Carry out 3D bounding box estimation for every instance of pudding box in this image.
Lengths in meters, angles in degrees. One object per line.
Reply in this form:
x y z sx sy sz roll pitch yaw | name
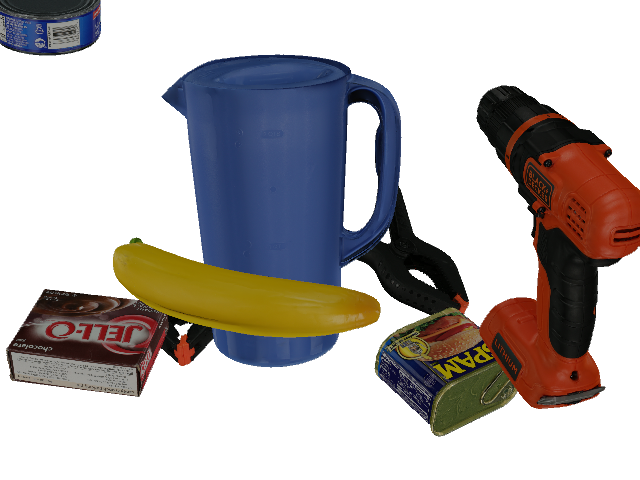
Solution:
-0.193 0.085 0.896 0.113 0.039 0.090 4 30 6 | pudding box

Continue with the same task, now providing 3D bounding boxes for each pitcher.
-0.029 -0.025 0.867 0.144 0.243 0.149 -18 26 -36 | pitcher

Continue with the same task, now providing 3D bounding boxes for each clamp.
-0.138 0.065 1.148 0.120 0.039 0.171 -15 40 -7 | clamp
0.076 0.017 1.180 0.164 0.036 0.210 -16 50 -33 | clamp

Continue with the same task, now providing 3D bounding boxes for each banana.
-0.062 0.029 0.675 0.198 0.037 0.069 15 33 26 | banana

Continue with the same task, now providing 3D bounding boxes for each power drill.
0.150 0.005 0.728 0.057 0.188 0.184 -10 34 -12 | power drill

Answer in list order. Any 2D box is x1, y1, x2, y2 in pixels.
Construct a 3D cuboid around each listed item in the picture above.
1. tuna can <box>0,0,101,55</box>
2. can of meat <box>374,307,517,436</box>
-0.214 -0.177 0.832 0.086 0.034 0.086 4 35 -3 | tuna can
0.110 0.110 0.921 0.101 0.057 0.084 -19 41 -31 | can of meat
